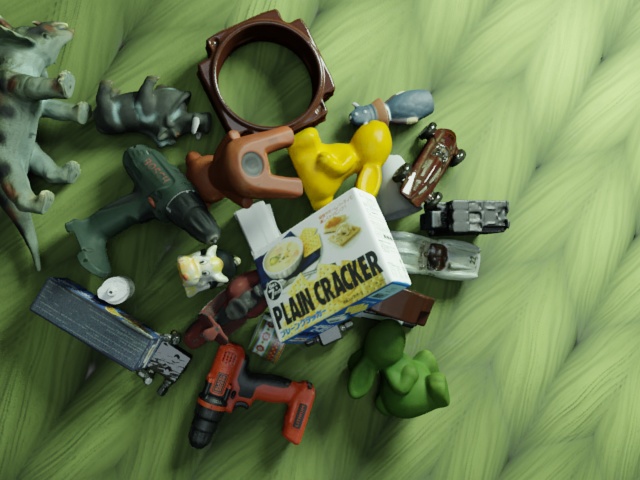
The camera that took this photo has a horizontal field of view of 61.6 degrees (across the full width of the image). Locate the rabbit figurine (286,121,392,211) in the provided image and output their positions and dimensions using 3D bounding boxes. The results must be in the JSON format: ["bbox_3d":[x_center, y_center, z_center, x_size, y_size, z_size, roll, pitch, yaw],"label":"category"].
[{"bbox_3d":[0.045,-0.131,0.894,0.173,0.122,0.162,-27,81,-2],"label":"rabbit figurine"}]

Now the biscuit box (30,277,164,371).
[{"bbox_3d":[-0.355,0.131,0.858,0.203,0.059,0.063,29,85,6],"label":"biscuit box"}]

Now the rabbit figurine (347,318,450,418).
[{"bbox_3d":[0.122,0.212,0.928,0.159,0.121,0.170,-23,109,13],"label":"rabbit figurine"}]

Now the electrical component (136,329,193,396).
[{"bbox_3d":[-0.262,0.203,0.901,0.078,0.045,0.102,41,84,-5],"label":"electrical component"}]

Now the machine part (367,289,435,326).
[{"bbox_3d":[0.100,0.094,0.899,0.179,0.179,0.056,19,88,-8],"label":"machine part"}]

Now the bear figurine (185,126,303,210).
[{"bbox_3d":[-0.134,-0.106,0.870,0.132,0.196,0.120,-12,92,-32],"label":"bear figurine"}]

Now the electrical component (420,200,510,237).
[{"bbox_3d":[0.248,-0.037,0.948,0.134,0.115,0.058,-1,85,-9],"label":"electrical component"}]

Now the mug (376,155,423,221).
[{"bbox_3d":[0.139,-0.096,0.953,0.109,0.081,0.107,-12,83,-32],"label":"mug"}]

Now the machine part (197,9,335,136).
[{"bbox_3d":[-0.090,-0.268,0.913,0.201,0.087,0.201,-27,94,-7],"label":"machine part"}]

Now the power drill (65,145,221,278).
[{"bbox_3d":[-0.287,-0.031,0.848,0.207,0.086,0.232,-39,65,6],"label":"power drill"}]

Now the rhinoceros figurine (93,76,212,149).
[{"bbox_3d":[-0.276,-0.209,0.890,0.190,0.073,0.112,0,88,-9],"label":"rhinoceros figurine"}]

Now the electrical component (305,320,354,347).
[{"bbox_3d":[0.011,0.152,0.956,0.094,0.021,0.063,-23,93,-8],"label":"electrical component"}]

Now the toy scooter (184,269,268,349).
[{"bbox_3d":[-0.146,0.117,0.875,0.184,0.135,0.075,-39,95,-8],"label":"toy scooter"}]

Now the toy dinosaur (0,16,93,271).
[{"bbox_3d":[-0.482,-0.166,0.841,0.192,0.131,0.404,16,91,4],"label":"toy dinosaur"}]

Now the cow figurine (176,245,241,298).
[{"bbox_3d":[-0.174,0.047,0.855,0.098,0.167,0.068,-15,90,-8],"label":"cow figurine"}]

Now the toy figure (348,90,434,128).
[{"bbox_3d":[0.126,-0.227,0.960,0.154,0.064,0.057,-16,129,-4],"label":"toy figure"}]

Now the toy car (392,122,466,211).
[{"bbox_3d":[0.194,-0.131,0.931,0.089,0.053,0.202,44,49,-9],"label":"toy car"}]

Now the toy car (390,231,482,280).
[{"bbox_3d":[0.192,0.029,0.968,0.202,0.056,0.073,8,88,-9],"label":"toy car"}]
